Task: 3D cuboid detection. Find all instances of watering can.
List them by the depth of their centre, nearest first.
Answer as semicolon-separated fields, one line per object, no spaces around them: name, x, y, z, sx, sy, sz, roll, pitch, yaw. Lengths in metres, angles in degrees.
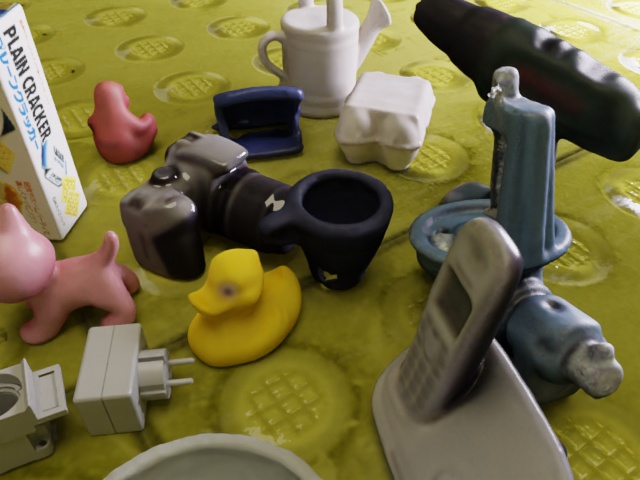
watering can;0.006;-0.268;0.735;0.100;0.194;0.173;33;51;31

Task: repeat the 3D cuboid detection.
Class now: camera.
camera;-0.091;-0.034;0.539;0.136;0.101;0.143;21;45;21

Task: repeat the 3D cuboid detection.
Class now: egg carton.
egg carton;0.080;-0.150;0.697;0.107;0.069;0.150;11;43;11

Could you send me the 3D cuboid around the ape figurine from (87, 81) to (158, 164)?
ape figurine;-0.235;-0.141;0.664;0.077;0.092;0.076;10;42;10

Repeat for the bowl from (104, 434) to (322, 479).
bowl;-0.060;0.195;0.302;0.167;0.075;0.167;1;42;0

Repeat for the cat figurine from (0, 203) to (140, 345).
cat figurine;-0.220;0.023;0.460;0.128;0.118;0.067;-10;43;-11

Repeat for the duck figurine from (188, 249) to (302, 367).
duck figurine;-0.062;0.043;0.465;0.105;0.086;0.077;-30;50;-30

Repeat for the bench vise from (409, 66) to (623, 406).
bench vise;0.153;0.001;0.415;0.122;0.220;0.206;-26;48;-27

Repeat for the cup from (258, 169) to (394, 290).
cup;0.005;0.002;0.506;0.118;0.095;0.091;-17;44;-19

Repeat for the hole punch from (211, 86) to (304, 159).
hole punch;-0.077;-0.158;0.687;0.109;0.091;0.101;-8;42;-10

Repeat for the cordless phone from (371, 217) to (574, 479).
cordless phone;0.094;0.091;0.339;0.094;0.185;0.147;-12;43;-13

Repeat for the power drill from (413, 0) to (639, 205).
power drill;0.175;-0.103;0.541;0.228;0.208;0.076;29;49;28
